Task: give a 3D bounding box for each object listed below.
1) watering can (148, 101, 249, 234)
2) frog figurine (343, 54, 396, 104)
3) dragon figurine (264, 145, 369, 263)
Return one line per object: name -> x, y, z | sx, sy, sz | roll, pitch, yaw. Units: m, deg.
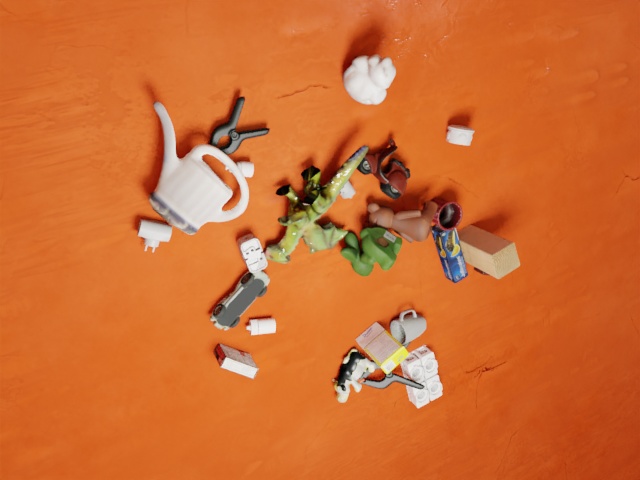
watering can -> -0.336, -0.156, 1.278 | 0.225, 0.105, 0.343 | -48, 117, -4
frog figurine -> 0.138, -0.428, 1.377 | 0.123, 0.161, 0.135 | -27, 114, -12
dragon figurine -> 0.004, -0.073, 1.454 | 0.411, 0.124, 0.237 | -33, 136, -5
